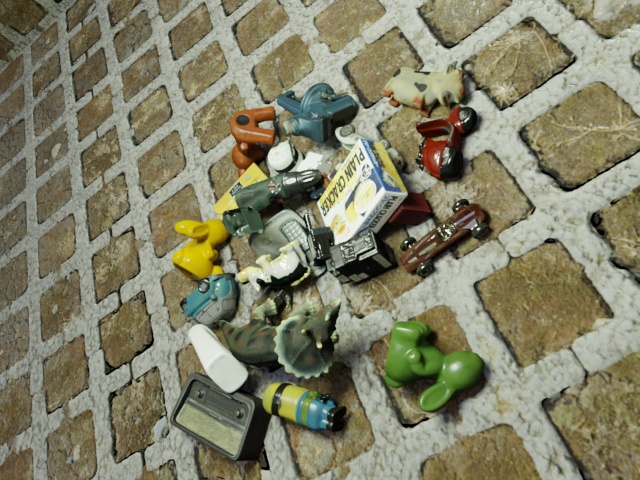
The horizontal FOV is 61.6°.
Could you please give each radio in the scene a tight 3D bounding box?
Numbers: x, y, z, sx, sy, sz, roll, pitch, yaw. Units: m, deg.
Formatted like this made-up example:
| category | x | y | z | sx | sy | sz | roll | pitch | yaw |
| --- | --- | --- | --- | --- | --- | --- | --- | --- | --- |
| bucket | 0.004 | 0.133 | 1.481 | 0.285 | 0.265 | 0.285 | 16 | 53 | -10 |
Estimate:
| category | x | y | z | sx | sy | sz | roll | pitch | yaw |
| --- | --- | --- | --- | --- | --- | --- | --- | --- | --- |
| radio | -0.224 | 0.394 | 1.216 | 0.230 | 0.073 | 0.131 | 12 | 76 | 35 |

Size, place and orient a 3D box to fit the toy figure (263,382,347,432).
| category | x | y | z | sx | sy | sz | roll | pitch | yaw |
| --- | --- | --- | --- | --- | --- | --- | --- | --- | --- |
| toy figure | -0.036 | 0.342 | 1.111 | 0.180 | 0.089 | 0.082 | 9 | 67 | 38 |

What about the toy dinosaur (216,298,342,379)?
| category | x | y | z | sx | sy | sz | roll | pitch | yaw |
| --- | --- | --- | --- | --- | --- | --- | --- | --- | --- |
| toy dinosaur | -0.109 | 0.213 | 1.140 | 0.405 | 0.192 | 0.131 | -13 | 100 | 30 |

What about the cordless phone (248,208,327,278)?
| category | x | y | z | sx | sy | sz | roll | pitch | yaw |
| --- | --- | --- | --- | --- | --- | --- | --- | --- | --- |
| cordless phone | -0.072 | 0.030 | 1.295 | 0.146 | 0.088 | 0.184 | -37 | 73 | 13 |

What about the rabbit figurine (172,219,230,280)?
| category | x | y | z | sx | sy | sz | roll | pitch | yaw |
| --- | --- | --- | --- | --- | --- | --- | --- | --- | --- |
| rabbit figurine | -0.312 | 0.011 | 1.414 | 0.122 | 0.162 | 0.173 | 14 | 62 | 48 |

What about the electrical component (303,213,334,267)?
| category | x | y | z | sx | sy | sz | roll | pitch | yaw |
| --- | --- | --- | --- | --- | --- | --- | --- | --- | --- |
| electrical component | -0.003 | -0.004 | 1.223 | 0.048 | 0.075 | 0.119 | -10 | 73 | -15 |

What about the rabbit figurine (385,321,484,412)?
| category | x | y | z | sx | sy | sz | roll | pitch | yaw |
| --- | --- | --- | --- | --- | --- | --- | --- | --- | --- |
| rabbit figurine | 0.211 | 0.236 | 0.992 | 0.170 | 0.121 | 0.159 | 12 | 78 | 20 |

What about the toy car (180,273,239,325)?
| category | x | y | z | sx | sy | sz | roll | pitch | yaw |
| --- | --- | --- | --- | --- | --- | --- | --- | --- | --- |
| toy car | -0.267 | 0.157 | 1.339 | 0.161 | 0.109 | 0.103 | -42 | 70 | 20 |

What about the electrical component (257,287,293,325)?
| category | x | y | z | sx | sy | sz | roll | pitch | yaw |
| --- | --- | --- | --- | --- | --- | --- | --- | --- | --- |
| electrical component | -0.113 | 0.156 | 1.278 | 0.102 | 0.045 | 0.078 | -52 | 23 | -1 |

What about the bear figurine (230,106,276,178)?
| category | x | y | z | sx | sy | sz | roll | pitch | yaw |
| --- | --- | --- | --- | --- | --- | --- | --- | --- | --- |
| bear figurine | -0.180 | -0.257 | 1.450 | 0.132 | 0.195 | 0.120 | -1 | 59 | 0 |

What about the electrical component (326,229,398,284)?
| category | x | y | z | sx | sy | sz | roll | pitch | yaw |
| --- | --- | --- | --- | --- | --- | --- | --- | --- | --- |
| electrical component | 0.084 | 0.042 | 1.158 | 0.134 | 0.114 | 0.058 | -25 | 55 | 19 |

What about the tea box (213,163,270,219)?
| category | x | y | z | sx | sy | sz | roll | pitch | yaw |
| --- | --- | --- | --- | --- | --- | --- | --- | --- | --- |
| tea box | -0.193 | -0.108 | 1.433 | 0.169 | 0.068 | 0.098 | -48 | 53 | 6 |

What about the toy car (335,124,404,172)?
| category | x | y | z | sx | sy | sz | roll | pitch | yaw |
| --- | --- | --- | --- | --- | --- | --- | --- | --- | --- |
| toy car | 0.115 | -0.219 | 1.284 | 0.202 | 0.073 | 0.056 | 32 | 87 | 38 |

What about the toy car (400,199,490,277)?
| category | x | y | z | sx | sy | sz | roll | pitch | yaw |
| --- | --- | --- | --- | --- | --- | --- | --- | --- | --- |
| toy car | 0.253 | -0.005 | 1.113 | 0.202 | 0.053 | 0.089 | -35 | 57 | 13 |

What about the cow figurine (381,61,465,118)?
| category | x | y | z | sx | sy | sz | roll | pitch | yaw |
| --- | --- | --- | --- | --- | --- | --- | --- | --- | --- |
| cow figurine | 0.254 | -0.359 | 1.260 | 0.195 | 0.085 | 0.127 | 28 | 92 | 39 |

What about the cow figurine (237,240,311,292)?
| category | x | y | z | sx | sy | sz | roll | pitch | yaw |
| --- | --- | --- | --- | --- | --- | --- | --- | --- | --- |
| cow figurine | -0.106 | 0.076 | 1.247 | 0.167 | 0.068 | 0.098 | -28 | 92 | 17 |

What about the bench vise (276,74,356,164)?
| category | x | y | z | sx | sy | sz | roll | pitch | yaw |
| --- | --- | --- | --- | --- | --- | --- | --- | --- | --- |
| bench vise | -0.038 | -0.331 | 1.379 | 0.224 | 0.128 | 0.241 | -38 | 50 | -19 |

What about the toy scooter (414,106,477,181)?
| category | x | y | z | sx | sy | sz | roll | pitch | yaw |
| --- | --- | --- | --- | --- | --- | --- | --- | --- | --- |
| toy scooter | 0.261 | -0.217 | 1.192 | 0.135 | 0.075 | 0.184 | 11 | 72 | 35 |

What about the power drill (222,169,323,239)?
| category | x | y | z | sx | sy | sz | roll | pitch | yaw |
| --- | --- | --- | --- | --- | --- | --- | --- | --- | --- |
| power drill | -0.124 | -0.095 | 1.261 | 0.232 | 0.085 | 0.207 | -10 | 32 | 30 |

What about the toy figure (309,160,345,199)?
| category | x | y | z | sx | sy | sz | roll | pitch | yaw |
| --- | --- | --- | --- | --- | --- | --- | --- | --- | --- |
| toy figure | 0.039 | -0.149 | 1.308 | 0.154 | 0.064 | 0.058 | -28 | 21 | 24 |
